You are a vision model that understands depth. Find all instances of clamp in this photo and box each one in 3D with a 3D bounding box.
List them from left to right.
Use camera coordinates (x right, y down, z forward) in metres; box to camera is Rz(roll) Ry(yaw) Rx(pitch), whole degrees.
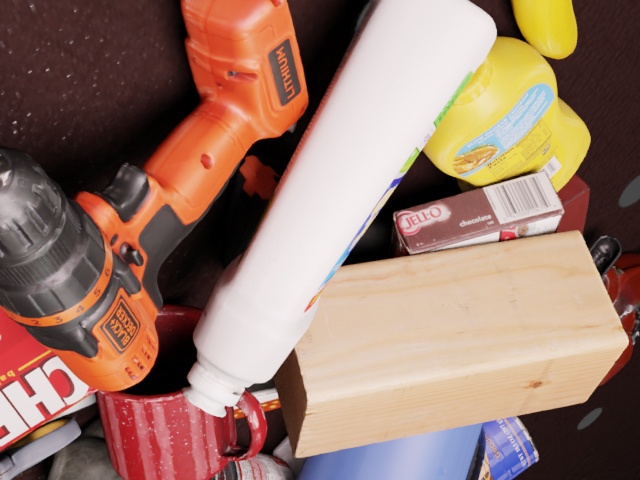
[{"bbox_3d":[-0.005,0.001,0.699,0.164,0.036,0.210,-35,152,-11],"label":"clamp"},{"bbox_3d":[0.198,0.068,0.922,0.120,0.039,0.171,7,115,-60],"label":"clamp"}]

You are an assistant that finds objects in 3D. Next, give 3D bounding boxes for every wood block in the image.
[{"bbox_3d":[0.076,0.067,0.691,0.206,0.090,0.091,-8,147,-13],"label":"wood block"}]

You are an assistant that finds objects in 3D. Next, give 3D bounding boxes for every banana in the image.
[{"bbox_3d":[0.141,-0.172,0.634,0.069,0.037,0.198,-27,146,-19],"label":"banana"}]

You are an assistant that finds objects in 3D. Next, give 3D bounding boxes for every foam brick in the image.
[{"bbox_3d":[0.173,-0.022,0.838,0.051,0.053,0.078,-31,147,-14],"label":"foam brick"}]

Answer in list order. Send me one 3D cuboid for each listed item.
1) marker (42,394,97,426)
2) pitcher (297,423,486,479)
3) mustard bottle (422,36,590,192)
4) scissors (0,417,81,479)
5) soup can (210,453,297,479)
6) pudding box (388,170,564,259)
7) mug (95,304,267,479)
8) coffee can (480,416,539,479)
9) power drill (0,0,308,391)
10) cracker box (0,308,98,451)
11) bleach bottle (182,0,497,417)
[{"bbox_3d":[-0.147,0.097,0.689,0.120,0.020,0.020,-20,143,-29],"label":"marker"},{"bbox_3d":[0.064,0.162,0.829,0.149,0.145,0.243,-32,142,-80],"label":"pitcher"},{"bbox_3d":[0.113,-0.080,0.699,0.096,0.058,0.191,-40,149,9],"label":"mustard bottle"},{"bbox_3d":[-0.198,0.139,0.603,0.096,0.016,0.201,-25,180,11],"label":"scissors"},{"bbox_3d":[-0.068,0.199,0.851,0.068,0.069,0.102,-45,148,8],"label":"soup can"},{"bbox_3d":[0.103,0.004,0.733,0.113,0.039,0.090,-14,150,-8],"label":"pudding box"},{"bbox_3d":[-0.084,0.101,0.652,0.093,0.117,0.081,-48,143,-49],"label":"mug"},{"bbox_3d":[0.125,0.214,1.035,0.140,0.103,0.103,-34,148,-9],"label":"coffee can"},{"bbox_3d":[-0.080,-0.037,0.483,0.187,0.057,0.184,-57,161,-20],"label":"power drill"},{"bbox_3d":[-0.206,0.043,0.511,0.164,0.072,0.214,-31,148,-14],"label":"cracker box"},{"bbox_3d":[0.002,-0.019,0.576,0.251,0.068,0.102,-59,179,6],"label":"bleach bottle"}]
